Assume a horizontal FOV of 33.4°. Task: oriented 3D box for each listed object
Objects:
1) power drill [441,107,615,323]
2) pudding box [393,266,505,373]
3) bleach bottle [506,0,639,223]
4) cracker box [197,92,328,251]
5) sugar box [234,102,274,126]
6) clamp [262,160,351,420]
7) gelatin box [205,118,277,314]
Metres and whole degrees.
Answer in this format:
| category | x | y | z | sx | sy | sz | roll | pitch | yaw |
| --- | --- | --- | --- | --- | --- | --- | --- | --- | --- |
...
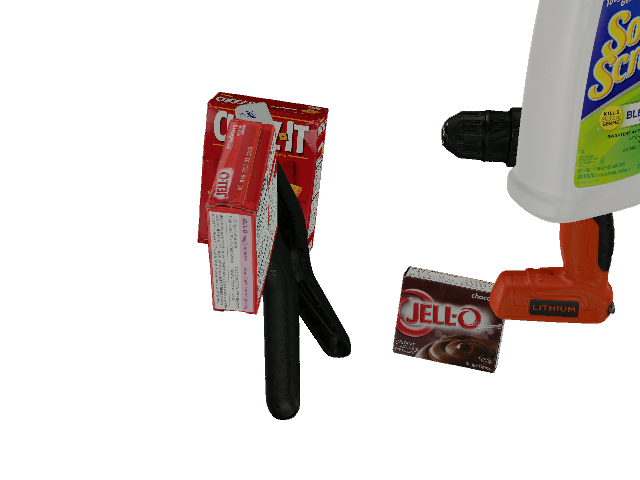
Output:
| category | x | y | z | sx | sy | sz | roll | pitch | yaw |
| --- | --- | --- | --- | --- | --- | --- | --- | --- | --- |
| power drill | 0.190 | -0.023 | 0.907 | 0.184 | 0.188 | 0.057 | 4 | 28 | 4 |
| pudding box | 0.138 | 0.083 | 1.127 | 0.113 | 0.090 | 0.039 | 10 | 22 | 10 |
| bleach bottle | 0.172 | -0.140 | 0.650 | 0.102 | 0.251 | 0.068 | -14 | 31 | -19 |
| cracker box | -0.084 | -0.091 | 1.524 | 0.164 | 0.214 | 0.072 | 9 | 21 | 7 |
| sugar box | -0.075 | -0.070 | 1.299 | 0.048 | 0.176 | 0.093 | -9 | 25 | -6 |
| clamp | -0.025 | 0.025 | 0.862 | 0.036 | 0.210 | 0.164 | -12 | 1 | 18 |
| gelatin box | -0.045 | -0.013 | 0.616 | 0.030 | 0.073 | 0.089 | 6 | -43 | 4 |
